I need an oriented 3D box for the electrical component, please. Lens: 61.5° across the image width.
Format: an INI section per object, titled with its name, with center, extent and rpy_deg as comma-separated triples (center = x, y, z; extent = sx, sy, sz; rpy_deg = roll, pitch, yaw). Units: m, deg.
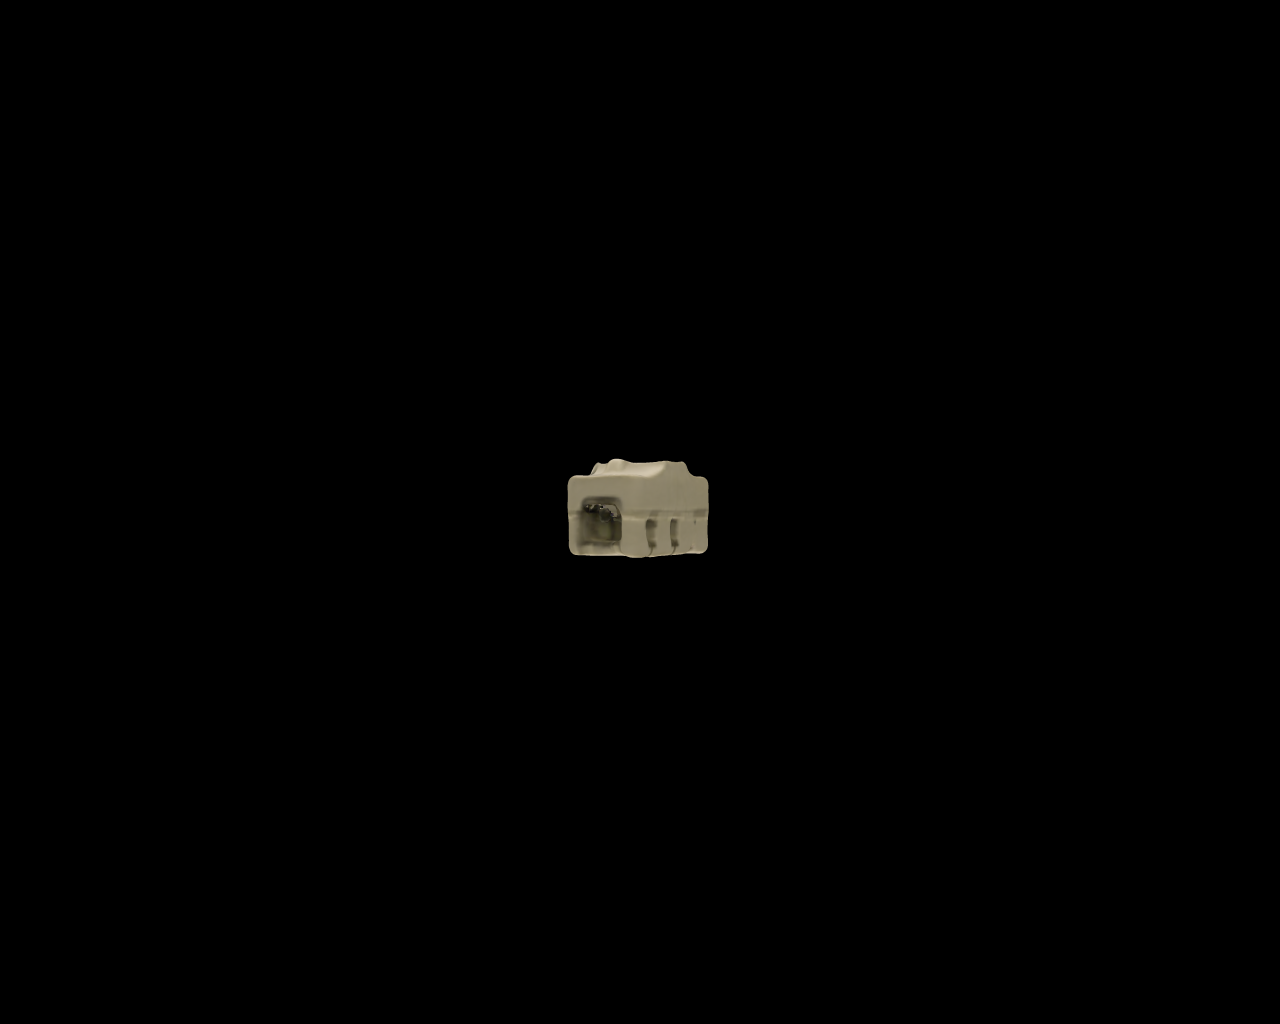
[electrical component]
center = 0.001, -0.003, 0.650
extent = 0.050, 0.055, 0.089
rpy_deg = 0, 0, 32
